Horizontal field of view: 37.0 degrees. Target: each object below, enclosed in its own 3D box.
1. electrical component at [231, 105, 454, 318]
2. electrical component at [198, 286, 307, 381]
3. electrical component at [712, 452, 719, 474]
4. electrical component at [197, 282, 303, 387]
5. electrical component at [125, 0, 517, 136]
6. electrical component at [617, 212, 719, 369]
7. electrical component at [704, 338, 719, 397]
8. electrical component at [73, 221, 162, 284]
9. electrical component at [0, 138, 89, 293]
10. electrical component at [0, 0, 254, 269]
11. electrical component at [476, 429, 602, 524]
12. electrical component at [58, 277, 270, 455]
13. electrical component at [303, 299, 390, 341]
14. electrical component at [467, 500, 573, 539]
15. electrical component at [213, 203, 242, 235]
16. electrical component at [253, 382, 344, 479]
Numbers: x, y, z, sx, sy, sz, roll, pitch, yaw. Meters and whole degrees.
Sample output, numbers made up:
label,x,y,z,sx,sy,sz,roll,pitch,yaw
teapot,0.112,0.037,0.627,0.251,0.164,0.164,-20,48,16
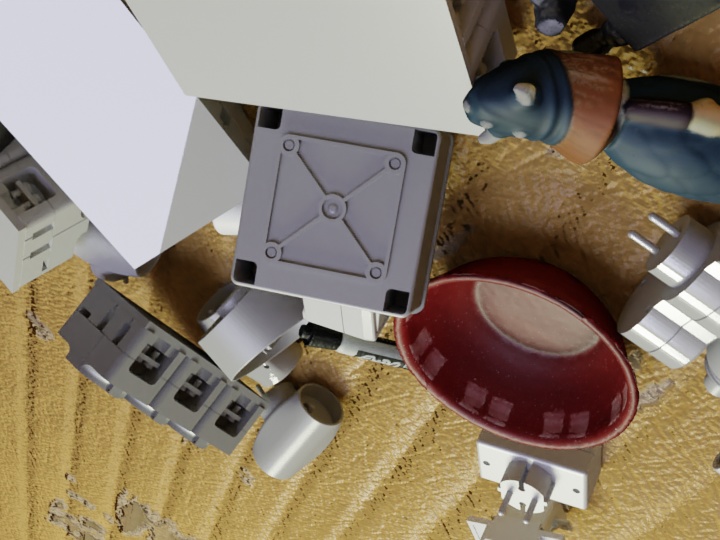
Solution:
label,x,y,z,sx,sy,sz,roll,pitch,yaw
electrical component,-0.010,-0.036,0.620,0.109,0.056,0.108,11,96,11
electrical component,-0.066,0.036,0.771,0.064,0.099,0.099,44,143,-6
electrical component,0.258,0.141,0.699,0.062,0.043,0.043,38,143,-7
electrical component,-0.097,0.054,0.856,0.077,0.043,0.079,47,143,-19
electrical component,-0.022,-0.136,0.547,0.186,0.060,0.105,12,153,26
electrical component,0.180,-0.004,0.579,0.074,0.052,0.138,34,144,-3
electrical component,0.221,0.052,0.624,0.043,0.043,0.062,27,145,6
electrical component,-0.195,-0.018,0.844,0.077,0.043,0.079,23,143,13
electrical component,-0.269,-0.073,0.780,0.150,0.062,0.089,48,146,10
electrical component,-0.152,-0.107,0.655,0.105,0.060,0.186,-30,116,16
electrical component,0.124,0.149,0.779,0.083,0.075,0.047,14,140,24
electrical component,-0.157,0.082,0.856,0.089,0.061,0.150,31,171,46
electrical component,0.000,0.000,0.707,0.061,0.061,0.096,17,141,20
electrical component,0.131,0.205,0.847,0.081,0.063,0.042,4,134,33
electrical component,-0.065,-0.040,0.723,0.055,0.045,0.045,15,140,22
electrical component,-0.062,0.121,0.900,0.079,0.043,0.077,53,124,23
